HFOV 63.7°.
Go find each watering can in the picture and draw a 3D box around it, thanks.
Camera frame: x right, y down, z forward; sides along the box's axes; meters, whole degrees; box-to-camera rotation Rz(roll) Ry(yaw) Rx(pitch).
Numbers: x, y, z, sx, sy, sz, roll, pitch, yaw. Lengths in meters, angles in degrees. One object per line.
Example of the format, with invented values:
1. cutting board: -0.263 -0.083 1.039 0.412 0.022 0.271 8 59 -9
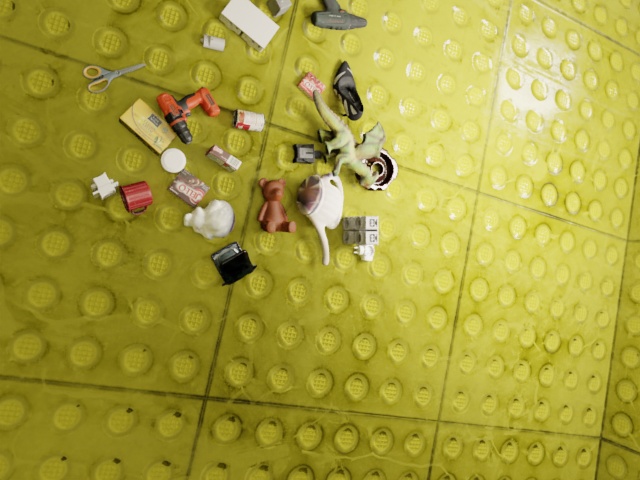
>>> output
1. watering can: 0.006 -0.096 1.903 0.222 0.104 0.352 28 67 -48

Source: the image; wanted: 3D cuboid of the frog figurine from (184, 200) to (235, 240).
1. frog figurine: -0.376 -0.073 1.752 0.159 0.124 0.136 11 104 -34

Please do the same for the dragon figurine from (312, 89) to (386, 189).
1. dragon figurine: 0.124 -0.379 1.930 0.243 0.124 0.405 -14 108 -5
